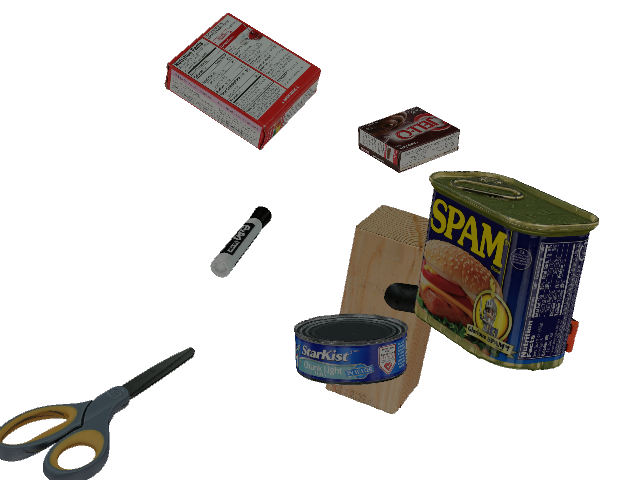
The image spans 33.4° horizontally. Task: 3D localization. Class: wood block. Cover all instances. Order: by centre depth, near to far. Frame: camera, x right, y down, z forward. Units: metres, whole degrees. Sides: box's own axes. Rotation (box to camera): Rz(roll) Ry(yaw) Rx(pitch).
[{"bbox_3d":[0.078,0.078,1.213,0.090,0.206,0.090,18,24,18],"label":"wood block"}]

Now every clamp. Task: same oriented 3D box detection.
[{"bbox_3d":[0.155,0.056,0.986,0.172,0.039,0.120,19,30,17],"label":"clamp"}]

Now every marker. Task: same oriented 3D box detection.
[{"bbox_3d":[-0.074,-0.001,1.021,0.020,0.020,0.121,0,26,19],"label":"marker"}]

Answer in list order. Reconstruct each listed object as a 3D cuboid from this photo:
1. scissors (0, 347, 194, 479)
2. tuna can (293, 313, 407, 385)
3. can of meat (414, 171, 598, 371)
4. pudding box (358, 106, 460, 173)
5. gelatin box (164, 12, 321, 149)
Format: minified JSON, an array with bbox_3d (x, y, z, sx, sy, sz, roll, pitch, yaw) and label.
[{"bbox_3d":[-0.160,0.140,0.855,0.201,0.016,0.096,-18,37,-36],"label":"scissors"},{"bbox_3d":[0.023,0.081,0.803,0.086,0.034,0.086,-1,10,0],"label":"tuna can"},{"bbox_3d":[0.098,0.015,0.592,0.057,0.084,0.102,-3,20,-29],"label":"can of meat"},{"bbox_3d":[0.122,-0.140,1.472,0.113,0.039,0.090,-24,40,-29],"label":"pudding box"},{"bbox_3d":[-0.057,-0.117,0.776,0.089,0.073,0.030,33,-33,11],"label":"gelatin box"}]
